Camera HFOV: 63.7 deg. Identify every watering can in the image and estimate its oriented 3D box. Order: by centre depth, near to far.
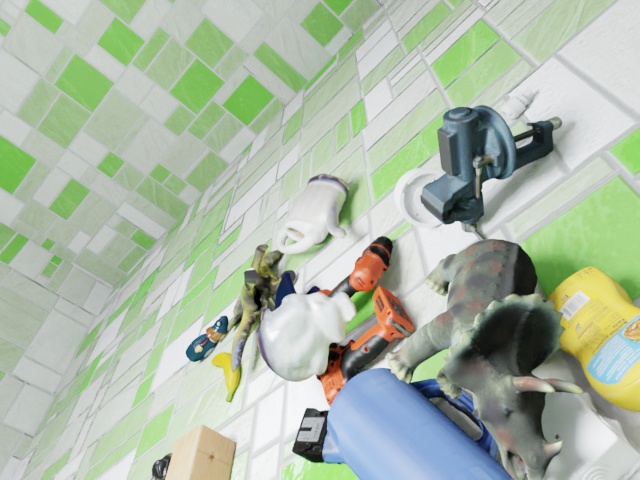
[{"bbox_3d":[0.004,-0.063,1.261,0.345,0.103,0.228,-11,45,58],"label":"watering can"}]

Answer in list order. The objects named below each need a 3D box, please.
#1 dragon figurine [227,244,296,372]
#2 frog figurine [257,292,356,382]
[{"bbox_3d":[-0.174,0.167,1.304,0.238,0.122,0.420,-51,13,52],"label":"dragon figurine"},{"bbox_3d":[-0.016,0.151,0.838,0.159,0.139,0.122,-20,-14,15],"label":"frog figurine"}]
